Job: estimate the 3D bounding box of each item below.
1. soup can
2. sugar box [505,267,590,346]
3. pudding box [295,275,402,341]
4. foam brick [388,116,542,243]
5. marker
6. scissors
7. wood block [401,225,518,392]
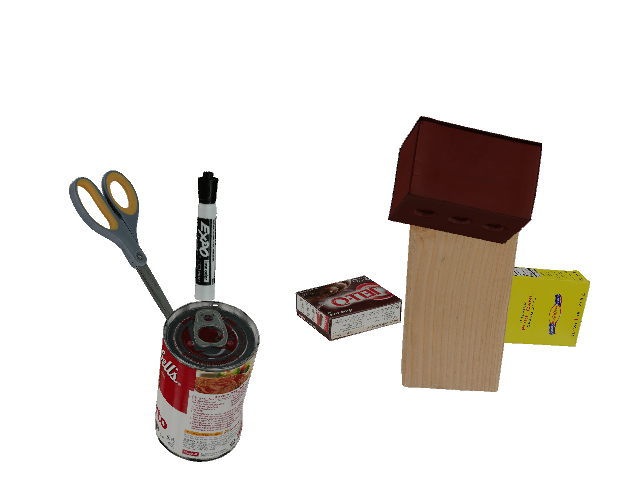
[{"bbox_3d":[-0.084,0.103,0.777,0.068,0.102,0.068,7,39,-6],"label":"soup can"},{"bbox_3d":[0.241,0.081,1.335,0.176,0.093,0.048,3,19,-15],"label":"sugar box"},{"bbox_3d":[0.037,0.087,1.398,0.113,0.039,0.090,-14,25,-27],"label":"pudding box"},{"bbox_3d":[0.087,-0.035,0.648,0.078,0.051,0.053,11,-19,-6],"label":"foam brick"},{"bbox_3d":[-0.106,-0.004,0.993,0.020,0.121,0.020,3,14,-1],"label":"marker"},{"bbox_3d":[-0.200,0.003,1.183,0.016,0.201,0.096,-27,21,35],"label":"scissors"},{"bbox_3d":[0.123,0.029,0.958,0.091,0.206,0.090,3,35,4],"label":"wood block"}]
